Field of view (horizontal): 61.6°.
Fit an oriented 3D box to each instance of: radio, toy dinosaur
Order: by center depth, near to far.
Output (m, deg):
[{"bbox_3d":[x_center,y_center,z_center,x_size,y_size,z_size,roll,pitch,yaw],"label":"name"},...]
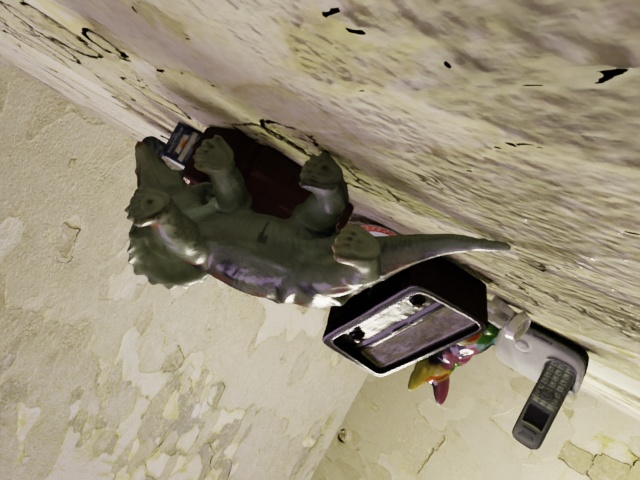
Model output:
[{"bbox_3d":[-0.043,0.007,0.533,0.405,0.131,0.192,18,155,12],"label":"toy dinosaur"},{"bbox_3d":[0.115,0.109,0.776,0.131,0.073,0.229,33,134,-18],"label":"radio"}]

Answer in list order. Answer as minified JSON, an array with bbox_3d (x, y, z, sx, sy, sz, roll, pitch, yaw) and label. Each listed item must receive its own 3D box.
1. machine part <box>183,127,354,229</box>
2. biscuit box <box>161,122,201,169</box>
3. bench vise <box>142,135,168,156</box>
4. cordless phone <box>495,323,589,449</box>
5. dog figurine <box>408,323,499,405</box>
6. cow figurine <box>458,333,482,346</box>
[{"bbox_3d":[-0.073,-0.063,0.720,0.201,0.087,0.202,30,179,-30],"label":"machine part"},{"bbox_3d":[-0.200,-0.136,0.936,0.059,0.063,0.202,28,178,9],"label":"biscuit box"},{"bbox_3d":[-0.285,-0.135,1.179,0.241,0.129,0.223,42,172,19],"label":"bench vise"},{"bbox_3d":[0.345,0.236,0.893,0.147,0.184,0.088,27,-179,35],"label":"cordless phone"},{"bbox_3d":[0.257,0.212,1.027,0.108,0.219,0.192,26,179,-13],"label":"dog figurine"},{"bbox_3d":[0.206,0.109,0.924,0.195,0.085,0.127,47,157,50],"label":"cow figurine"}]
